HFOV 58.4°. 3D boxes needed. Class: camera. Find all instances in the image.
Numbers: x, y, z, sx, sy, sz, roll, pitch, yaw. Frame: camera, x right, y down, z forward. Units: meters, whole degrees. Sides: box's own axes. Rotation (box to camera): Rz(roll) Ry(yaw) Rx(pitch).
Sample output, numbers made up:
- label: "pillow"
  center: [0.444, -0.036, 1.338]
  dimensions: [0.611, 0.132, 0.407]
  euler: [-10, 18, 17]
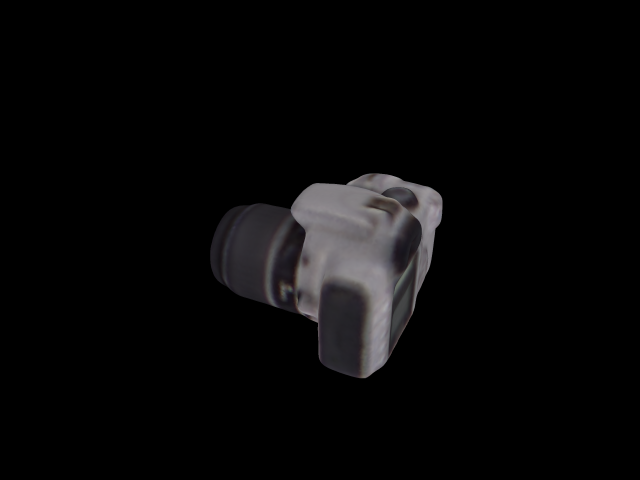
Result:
- label: "camera"
  center: [0.004, 0.001, 0.400]
  dimensions: [0.136, 0.101, 0.143]
  euler: [14, 36, 20]
